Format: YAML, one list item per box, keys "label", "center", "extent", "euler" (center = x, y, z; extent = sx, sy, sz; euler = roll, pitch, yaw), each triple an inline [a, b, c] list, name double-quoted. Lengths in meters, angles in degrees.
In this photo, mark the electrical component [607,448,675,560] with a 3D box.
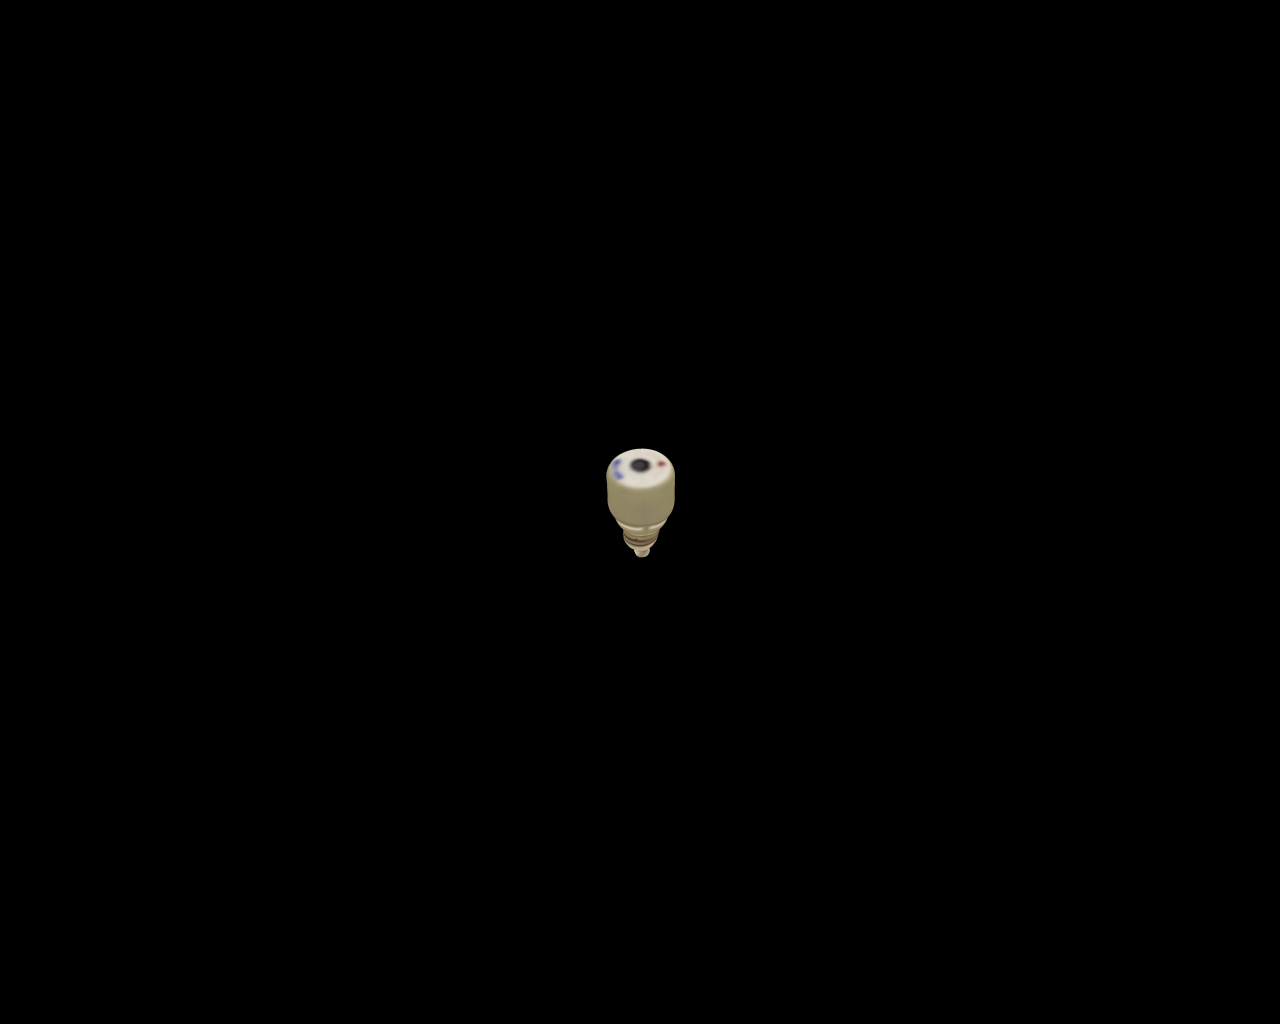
- label: "electrical component"
  center: [0.001, -0.003, 0.650]
  extent: [0.040, 0.078, 0.040]
  euler: [0, 43, 0]
